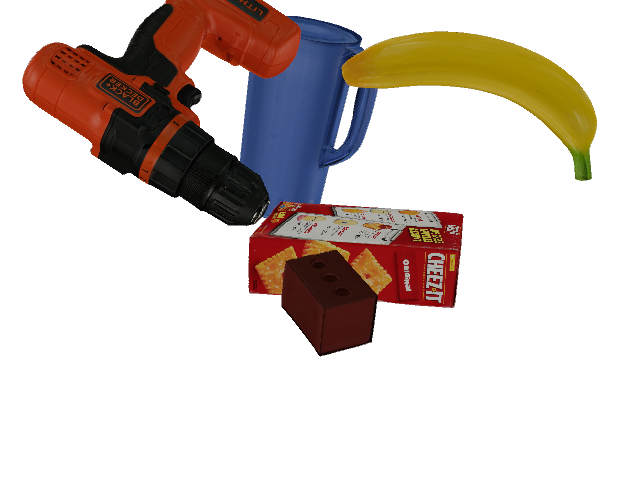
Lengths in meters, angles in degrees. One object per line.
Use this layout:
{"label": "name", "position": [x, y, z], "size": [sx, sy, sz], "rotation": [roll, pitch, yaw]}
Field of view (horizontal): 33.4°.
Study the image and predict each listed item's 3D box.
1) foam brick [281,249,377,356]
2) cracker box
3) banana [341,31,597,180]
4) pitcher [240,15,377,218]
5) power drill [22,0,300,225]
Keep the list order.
{"label": "foam brick", "position": [0.007, 0.052, 0.911], "size": [0.052, 0.051, 0.078], "rotation": [-13, 36, -25]}
{"label": "cracker box", "position": [0.043, 0.014, 1.149], "size": [0.214, 0.072, 0.164], "rotation": [4, 15, 8]}
{"label": "banana", "position": [0.115, -0.107, 0.739], "size": [0.197, 0.069, 0.037], "rotation": [21, -1, -9]}
{"label": "pitcher", "position": [-0.026, -0.148, 1.323], "size": [0.144, 0.243, 0.149], "rotation": [4, 23, -15]}
{"label": "power drill", "position": [-0.086, -0.108, 0.753], "size": [0.184, 0.057, 0.187], "rotation": [34, 45, 1]}
